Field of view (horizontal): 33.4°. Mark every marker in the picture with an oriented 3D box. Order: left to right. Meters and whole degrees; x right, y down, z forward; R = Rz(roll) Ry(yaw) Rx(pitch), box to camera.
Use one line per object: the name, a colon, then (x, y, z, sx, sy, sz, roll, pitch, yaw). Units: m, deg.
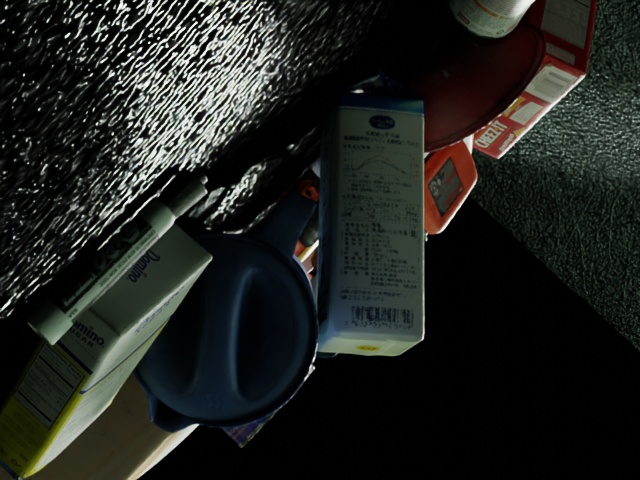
marker: (-0.104, 0.006, 0.561, 0.121, 0.020, 0.020, -47, 177, -18)

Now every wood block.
wood block: (-0.205, 0.189, 0.919, 0.205, 0.090, 0.091, -44, 175, -44)

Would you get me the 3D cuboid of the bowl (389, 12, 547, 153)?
bowl: (0.114, -0.151, 0.932, 0.162, 0.055, 0.162, -32, -151, 21)

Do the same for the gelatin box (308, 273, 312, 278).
gelatin box: (-0.048, 0.049, 1.343, 0.030, 0.089, 0.073, -43, 176, -31)

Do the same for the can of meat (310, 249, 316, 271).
can of meat: (-0.005, -0.014, 1.336, 0.084, 0.057, 0.102, -45, -169, 3)

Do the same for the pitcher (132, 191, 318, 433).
pitcher: (-0.058, 0.046, 0.828, 0.149, 0.145, 0.243, -15, -177, 3)

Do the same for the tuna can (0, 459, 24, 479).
tuna can: (-0.196, 0.129, 0.760, 0.086, 0.034, 0.086, -47, 177, -3)

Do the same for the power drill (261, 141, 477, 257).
power drill: (0.050, -0.048, 1.010, 0.188, 0.057, 0.184, -10, -150, 39)

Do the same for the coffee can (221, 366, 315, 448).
coffee can: (-0.090, 0.109, 1.001, 0.103, 0.140, 0.103, -47, 177, -3)

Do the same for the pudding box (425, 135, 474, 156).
pudding box: (0.107, -0.117, 1.061, 0.113, 0.090, 0.039, 72, 21, -64)

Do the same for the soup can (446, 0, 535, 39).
soup can: (0.151, -0.215, 0.845, 0.068, 0.068, 0.102, -46, 177, -31)

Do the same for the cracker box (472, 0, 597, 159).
cracker box: (0.218, -0.218, 1.124, 0.164, 0.072, 0.213, -49, -159, 55)

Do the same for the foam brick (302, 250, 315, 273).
foam brick: (-0.050, 0.025, 1.164, 0.078, 0.051, 0.053, -29, -175, 25)

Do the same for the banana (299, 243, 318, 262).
banana: (-0.001, -0.012, 1.136, 0.070, 0.037, 0.197, -61, 169, 24)

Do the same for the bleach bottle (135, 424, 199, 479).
bleach bottle: (-0.193, 0.196, 1.042, 0.250, 0.102, 0.068, -47, 176, -22)

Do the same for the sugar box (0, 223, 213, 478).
sugar box: (-0.139, 0.068, 0.652, 0.093, 0.048, 0.176, -44, 172, -50)
